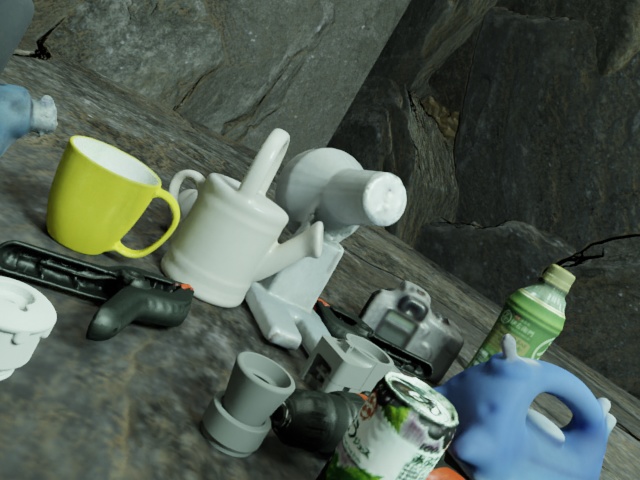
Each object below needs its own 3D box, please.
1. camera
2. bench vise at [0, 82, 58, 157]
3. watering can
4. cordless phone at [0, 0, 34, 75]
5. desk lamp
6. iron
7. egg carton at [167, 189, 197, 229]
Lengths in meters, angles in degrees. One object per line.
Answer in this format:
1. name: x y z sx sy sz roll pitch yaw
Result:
1. camera: 0.129 0.114 0.831 0.143 0.101 0.137 30 8 -3
2. bench vise: -0.336 -0.179 0.511 0.121 0.219 0.208 37 10 36
3. watering can: -0.078 -0.029 0.627 0.173 0.194 0.100 27 9 -22
4. cordless phone: -0.303 -0.124 0.425 0.094 0.185 0.148 32 8 10
5. desk lamp: 0.006 0.002 0.669 0.118 0.213 0.202 26 9 -28
6. iron: 0.228 0.192 0.583 0.259 0.141 0.118 27 9 -26
7. egg carton: -0.131 -0.013 0.776 0.150 0.069 0.107 32 8 5
